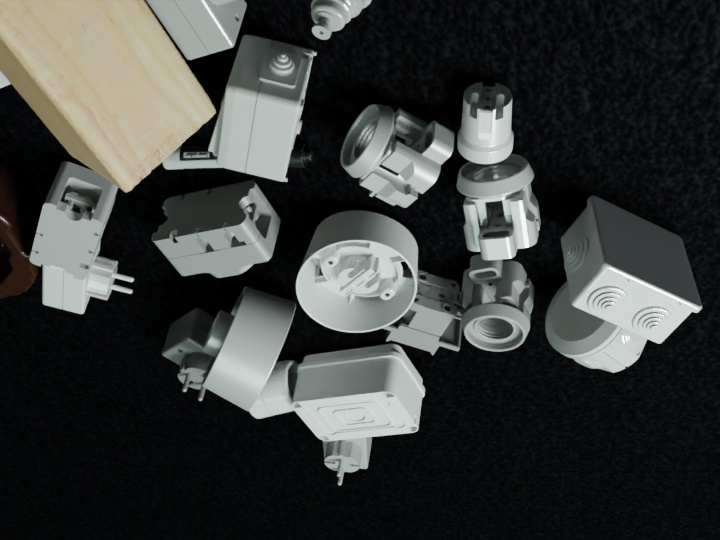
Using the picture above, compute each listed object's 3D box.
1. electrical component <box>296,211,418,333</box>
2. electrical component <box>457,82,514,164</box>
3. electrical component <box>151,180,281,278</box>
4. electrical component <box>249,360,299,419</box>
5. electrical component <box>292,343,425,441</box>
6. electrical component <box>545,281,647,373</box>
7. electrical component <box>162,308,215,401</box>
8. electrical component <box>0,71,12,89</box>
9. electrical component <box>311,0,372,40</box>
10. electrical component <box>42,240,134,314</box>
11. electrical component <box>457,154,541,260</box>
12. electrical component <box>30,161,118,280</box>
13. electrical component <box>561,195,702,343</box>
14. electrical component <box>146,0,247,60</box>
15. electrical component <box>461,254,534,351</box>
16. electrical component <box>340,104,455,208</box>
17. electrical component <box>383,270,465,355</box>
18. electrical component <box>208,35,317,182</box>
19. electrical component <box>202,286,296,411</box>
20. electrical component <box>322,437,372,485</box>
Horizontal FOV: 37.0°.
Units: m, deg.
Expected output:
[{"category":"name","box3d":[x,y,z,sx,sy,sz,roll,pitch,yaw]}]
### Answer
[{"category":"electrical component","box3d":[0.000,0.000,0.897,0.099,0.064,0.099,7,142,6]},{"category":"electrical component","box3d":[0.090,-0.105,0.766,0.040,0.040,0.046,5,136,7]},{"category":"electrical component","box3d":[-0.117,-0.031,0.897,0.089,0.050,0.055,-9,138,23]},{"category":"electrical component","box3d":[-0.084,0.118,1.074,0.047,0.055,0.055,-12,137,20]},{"category":"electrical component","box3d":[-0.001,0.120,1.055,0.113,0.057,0.078,-10,138,24]},{"category":"electrical component","box3d":[0.199,0.042,0.894,0.080,0.080,0.051,-27,134,38]},{"category":"electrical component","box3d":[-0.153,0.089,1.035,0.066,0.076,0.047,35,135,-28]},{"category":"electrical component","box3d":[-0.266,-0.168,0.749,0.061,0.061,0.096,-14,136,28]},{"category":"electrical component","box3d":[-0.011,-0.177,0.672,0.040,0.078,0.040,17,153,9]},{"category":"electrical component","box3d":[-0.243,0.005,0.974,0.077,0.047,0.065,15,142,-6]},{"category":"electrical component","box3d":[0.104,-0.051,0.806,0.058,0.078,0.057,-4,118,18]},{"category":"electrical component","box3d":[-0.240,-0.044,0.905,0.050,0.055,0.089,20,141,-12]},{"category":"electrical component","box3d":[0.205,0.001,0.826,0.100,0.099,0.048,23,127,-15]},{"category":"electrical component","box3d":[-0.097,-0.190,0.697,0.076,0.047,0.083,-11,137,23]},{"category":"electrical component","box3d":[0.117,0.032,0.917,0.058,0.057,0.078,-11,137,25]},{"category":"electrical component","box3d":[0.023,-0.086,0.791,0.057,0.058,0.078,26,140,-23]},{"category":"electrical component","box3d":[0.056,0.036,0.949,0.081,0.042,0.063,17,138,-9]},{"category":"electrical component","box3d":[-0.070,-0.120,0.765,0.061,0.061,0.096,13,142,-4]},{"category":"electrical component","box3d":[-0.108,0.066,0.976,0.060,0.108,0.108,24,140,-8]},{"category":"electrical component","box3d":[-0.016,0.187,1.127,0.047,0.075,0.083,5,142,6]}]
